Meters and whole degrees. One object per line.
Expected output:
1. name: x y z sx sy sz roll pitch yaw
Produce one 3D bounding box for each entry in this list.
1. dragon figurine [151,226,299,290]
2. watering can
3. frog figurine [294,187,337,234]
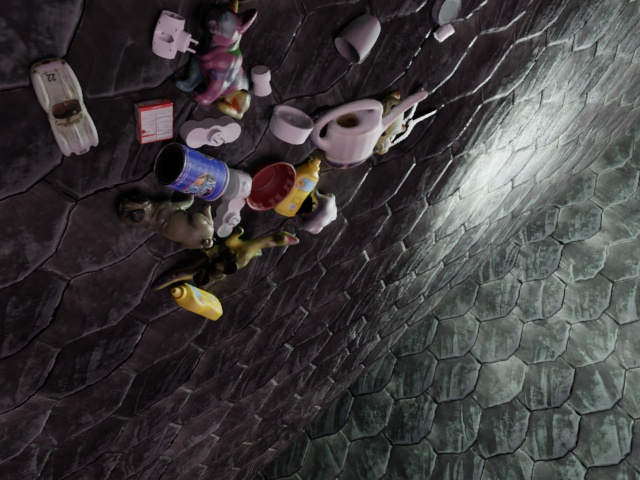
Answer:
1. dragon figurine: -0.254 0.058 1.461 0.408 0.123 0.242 -21 170 18
2. watering can: 0.130 -0.310 1.442 0.349 0.106 0.219 -17 152 -17
3. frog figurine: 0.005 -0.081 1.608 0.158 0.123 0.138 30 84 -45
